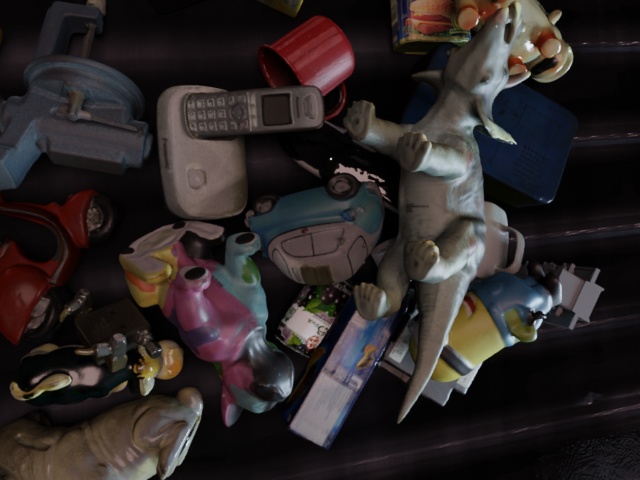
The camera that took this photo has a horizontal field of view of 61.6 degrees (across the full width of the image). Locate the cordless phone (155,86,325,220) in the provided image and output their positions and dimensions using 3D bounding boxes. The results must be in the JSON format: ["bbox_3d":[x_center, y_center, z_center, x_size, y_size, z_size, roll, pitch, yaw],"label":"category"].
[{"bbox_3d":[-0.083,-0.099,0.595,0.184,0.089,0.146,-5,91,4],"label":"cordless phone"}]

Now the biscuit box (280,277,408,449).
[{"bbox_3d":[0.029,0.146,0.660,0.059,0.063,0.202,32,83,-11],"label":"biscuit box"}]

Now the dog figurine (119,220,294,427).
[{"bbox_3d":[-0.118,0.100,0.607,0.108,0.192,0.219,-39,129,-43],"label":"dog figurine"}]

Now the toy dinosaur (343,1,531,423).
[{"bbox_3d":[0.129,-0.030,0.572,0.192,0.131,0.404,-7,103,-39],"label":"toy dinosaur"}]

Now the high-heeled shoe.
[{"bbox_3d":[0.064,-0.086,0.681,0.248,0.145,0.086,22,89,-41],"label":"high-heeled shoe"}]

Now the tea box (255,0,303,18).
[{"bbox_3d":[-0.023,-0.365,0.626,0.068,0.098,0.169,19,88,-12],"label":"tea box"}]

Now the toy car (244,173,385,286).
[{"bbox_3d":[-0.001,-0.002,0.607,0.162,0.109,0.103,-10,54,3],"label":"toy car"}]

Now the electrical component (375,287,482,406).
[{"bbox_3d":[0.143,0.141,0.689,0.134,0.058,0.115,34,85,-11],"label":"electrical component"}]

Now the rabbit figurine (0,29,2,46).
[{"bbox_3d":[-0.435,-0.187,0.524,0.162,0.122,0.173,22,87,-7],"label":"rabbit figurine"}]

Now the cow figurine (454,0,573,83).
[{"bbox_3d":[0.239,-0.260,0.657,0.194,0.085,0.127,29,44,-30],"label":"cow figurine"}]

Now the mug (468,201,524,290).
[{"bbox_3d":[0.206,0.004,0.679,0.081,0.110,0.107,22,73,-28],"label":"mug"}]

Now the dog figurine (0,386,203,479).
[{"bbox_3d":[-0.244,0.210,0.585,0.191,0.121,0.172,27,61,2],"label":"dog figurine"}]

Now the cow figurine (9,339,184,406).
[{"bbox_3d":[-0.235,0.139,0.583,0.167,0.098,0.068,-7,86,-12],"label":"cow figurine"}]

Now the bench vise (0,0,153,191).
[{"bbox_3d":[-0.283,-0.164,0.565,0.224,0.128,0.240,5,69,-3],"label":"bench vise"}]

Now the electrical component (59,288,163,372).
[{"bbox_3d":[-0.218,0.091,0.551,0.078,0.102,0.045,-22,136,-29],"label":"electrical component"}]

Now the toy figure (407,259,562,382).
[{"bbox_3d":[0.186,0.095,0.612,0.180,0.082,0.089,-27,91,3],"label":"toy figure"}]

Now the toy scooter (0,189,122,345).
[{"bbox_3d":[-0.313,0.013,0.576,0.135,0.075,0.184,28,81,-12],"label":"toy scooter"}]

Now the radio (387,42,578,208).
[{"bbox_3d":[0.209,-0.144,0.695,0.229,0.073,0.131,24,84,-14],"label":"radio"}]

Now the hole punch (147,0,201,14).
[{"bbox_3d":[-0.150,-0.320,0.585,0.116,0.142,0.092,-18,90,-1],"label":"hole punch"}]
